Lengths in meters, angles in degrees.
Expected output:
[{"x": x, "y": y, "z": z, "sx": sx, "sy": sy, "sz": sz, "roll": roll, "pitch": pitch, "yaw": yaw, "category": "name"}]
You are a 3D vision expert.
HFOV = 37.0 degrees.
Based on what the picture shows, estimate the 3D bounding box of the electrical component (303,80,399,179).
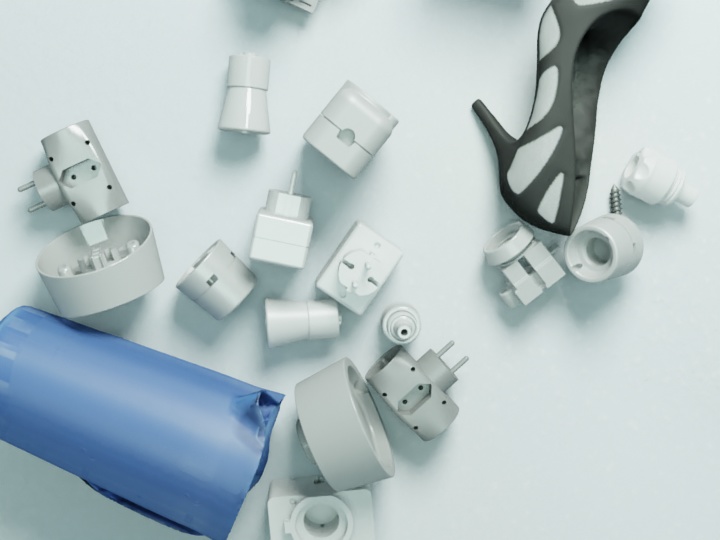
[{"x": -0.008, "y": -0.115, "z": 0.878, "sx": 0.054, "sy": 0.095, "sz": 0.059, "roll": 39, "pitch": 95, "yaw": -7, "category": "electrical component"}]

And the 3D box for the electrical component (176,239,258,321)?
[{"x": -0.120, "y": 0.010, "z": 0.912, "sx": 0.047, "sy": 0.055, "sz": 0.055, "roll": 43, "pitch": 94, "yaw": -11, "category": "electrical component"}]

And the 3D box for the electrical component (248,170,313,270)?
[{"x": -0.062, "y": -0.046, "z": 0.900, "sx": 0.047, "sy": 0.065, "sz": 0.076, "roll": 12, "pitch": 98, "yaw": -4, "category": "electrical component"}]

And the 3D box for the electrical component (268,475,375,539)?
[{"x": -0.034, "y": 0.213, "z": 0.944, "sx": 0.089, "sy": 0.055, "sz": 0.050, "roll": -5, "pitch": 98, "yaw": -2, "category": "electrical component"}]

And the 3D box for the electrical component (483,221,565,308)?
[{"x": 0.139, "y": -0.008, "z": 0.926, "sx": 0.066, "sy": 0.048, "sz": 0.055, "roll": -38, "pitch": 106, "yaw": 3, "category": "electrical component"}]

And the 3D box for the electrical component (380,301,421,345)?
[{"x": 0.036, "y": 0.048, "z": 0.920, "sx": 0.035, "sy": 0.061, "sz": 0.035, "roll": 0, "pitch": 98, "yaw": -2, "category": "electrical component"}]

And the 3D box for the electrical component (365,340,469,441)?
[{"x": 0.059, "y": 0.095, "z": 0.938, "sx": 0.079, "sy": 0.043, "sz": 0.077, "roll": -42, "pitch": 98, "yaw": 3, "category": "electrical component"}]

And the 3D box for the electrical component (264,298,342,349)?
[{"x": -0.049, "y": 0.044, "z": 0.927, "sx": 0.065, "sy": 0.044, "sz": 0.044, "roll": -4, "pitch": 98, "yaw": -7, "category": "electrical component"}]

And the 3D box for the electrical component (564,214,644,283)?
[{"x": 0.206, "y": -0.017, "z": 0.914, "sx": 0.055, "sy": 0.047, "sz": 0.055, "roll": 10, "pitch": 107, "yaw": 36, "category": "electrical component"}]

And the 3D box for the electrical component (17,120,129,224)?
[{"x": -0.246, "y": -0.074, "z": 0.899, "sx": 0.079, "sy": 0.043, "sz": 0.077, "roll": -25, "pitch": 98, "yaw": 1, "category": "electrical component"}]

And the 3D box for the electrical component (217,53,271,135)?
[{"x": -0.094, "y": -0.148, "z": 0.897, "sx": 0.044, "sy": 0.044, "sz": 0.065, "roll": 5, "pitch": 93, "yaw": -3, "category": "electrical component"}]

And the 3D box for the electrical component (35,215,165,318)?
[{"x": -0.213, "y": -0.003, "z": 0.887, "sx": 0.099, "sy": 0.099, "sz": 0.064, "roll": -17, "pitch": 105, "yaw": 0, "category": "electrical component"}]

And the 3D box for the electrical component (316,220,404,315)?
[{"x": 0.000, "y": 0.000, "z": 0.904, "sx": 0.047, "sy": 0.076, "sz": 0.065, "roll": 34, "pitch": 95, "yaw": -7, "category": "electrical component"}]

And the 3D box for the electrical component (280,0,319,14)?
[{"x": -0.067, "y": -0.245, "z": 0.872, "sx": 0.081, "sy": 0.064, "sz": 0.042, "roll": 23, "pitch": 98, "yaw": -6, "category": "electrical component"}]

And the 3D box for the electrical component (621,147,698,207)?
[{"x": 0.259, "y": -0.075, "z": 0.922, "sx": 0.062, "sy": 0.043, "sz": 0.043, "roll": 26, "pitch": 96, "yaw": -8, "category": "electrical component"}]

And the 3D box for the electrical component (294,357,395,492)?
[{"x": -0.019, "y": 0.135, "z": 0.911, "sx": 0.060, "sy": 0.108, "sz": 0.108, "roll": -23, "pitch": 99, "yaw": 7, "category": "electrical component"}]
